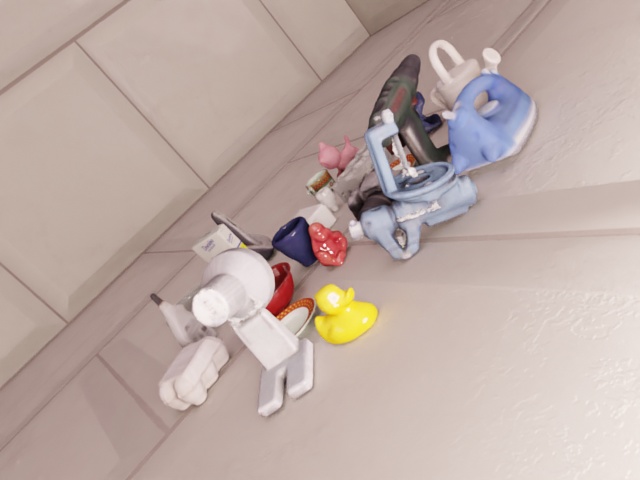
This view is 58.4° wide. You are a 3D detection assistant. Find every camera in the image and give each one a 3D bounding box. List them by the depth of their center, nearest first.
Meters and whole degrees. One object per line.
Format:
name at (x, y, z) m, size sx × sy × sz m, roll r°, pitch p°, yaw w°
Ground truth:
camera at (0.106, -0.069, 1.113) m, size 0.142 × 0.101 × 0.137 m, roll -21°, pitch 26°, yaw 45°

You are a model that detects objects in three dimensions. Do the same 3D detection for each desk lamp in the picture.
desk lamp at (-0.109, 0.128, 0.905) m, size 0.118 × 0.214 × 0.203 m, roll -37°, pitch 19°, yaw 12°

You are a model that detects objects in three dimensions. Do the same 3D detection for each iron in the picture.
iron at (0.306, -0.239, 1.042) m, size 0.118 × 0.142 × 0.259 m, roll -17°, pitch 30°, yaw 51°

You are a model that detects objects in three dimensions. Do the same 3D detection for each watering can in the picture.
watering can at (0.300, -0.340, 1.202) m, size 0.172 × 0.194 × 0.101 m, roll -30°, pitch 21°, yaw 29°

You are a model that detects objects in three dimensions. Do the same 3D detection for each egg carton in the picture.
egg carton at (-0.244, 0.256, 1.110) m, size 0.107 × 0.069 × 0.150 m, roll -28°, pitch 22°, yaw 35°

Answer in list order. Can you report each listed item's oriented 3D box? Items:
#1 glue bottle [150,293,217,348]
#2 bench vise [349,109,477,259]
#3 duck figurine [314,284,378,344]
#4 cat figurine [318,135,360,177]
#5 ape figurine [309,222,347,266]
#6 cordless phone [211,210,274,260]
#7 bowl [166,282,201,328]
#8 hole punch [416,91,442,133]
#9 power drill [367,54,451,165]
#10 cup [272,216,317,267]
glue bottle at (-0.304, 0.177, 1.246) m, size 0.037 × 0.173 × 0.078 m, roll -25°, pitch 24°, yaw 38°
bench vise at (0.123, -0.086, 0.928) m, size 0.207 × 0.220 × 0.121 m, roll -43°, pitch 19°, yaw -5°
duck figurine at (0.026, 0.108, 0.890) m, size 0.104 × 0.086 × 0.077 m, roll -28°, pitch 22°, yaw 34°
cat figurine at (0.048, -0.234, 1.581) m, size 0.128 × 0.118 × 0.067 m, roll -47°, pitch 19°, yaw -17°
ape figurine at (0.011, 0.004, 1.149) m, size 0.078 × 0.092 × 0.076 m, roll -46°, pitch 19°, yaw -15°
cordless phone at (-0.209, -0.020, 1.490) m, size 0.094 × 0.185 × 0.147 m, roll -41°, pitch 18°, yaw -2°
bowl at (-0.287, 0.168, 1.390) m, size 0.167 × 0.075 × 0.167 m, roll -36°, pitch 19°, yaw 15°
hole punch at (0.233, -0.299, 1.407) m, size 0.101 × 0.091 × 0.108 m, roll -35°, pitch 19°, yaw 16°
power drill at (0.192, -0.239, 1.162) m, size 0.075 × 0.209 × 0.230 m, roll -16°, pitch 31°, yaw 51°
cup at (-0.047, 0.009, 1.247) m, size 0.092 × 0.095 × 0.117 m, roll -44°, pitch 19°, yaw -9°
